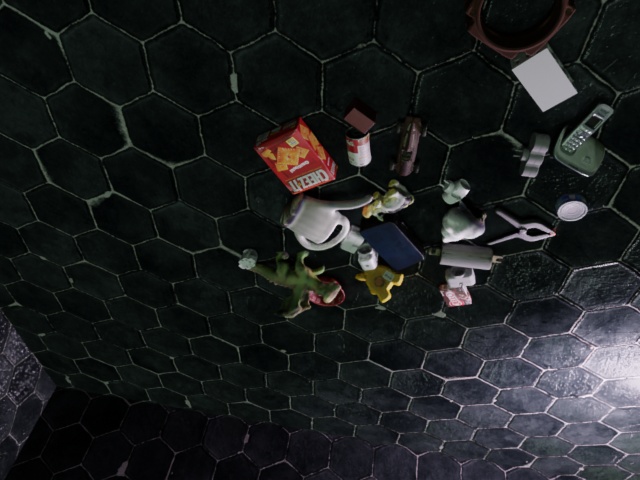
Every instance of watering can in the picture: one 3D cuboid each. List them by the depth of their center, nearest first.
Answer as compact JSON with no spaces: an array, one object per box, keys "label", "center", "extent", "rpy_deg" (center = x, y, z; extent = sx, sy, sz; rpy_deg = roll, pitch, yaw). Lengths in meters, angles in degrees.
[{"label":"watering can","center":[0.005,-0.085,1.686],"extent":[0.223,0.106,0.341],"rpy_deg":[28,135,-14]}]

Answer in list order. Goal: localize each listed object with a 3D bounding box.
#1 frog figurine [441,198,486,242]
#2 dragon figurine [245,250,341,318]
[{"label":"frog figurine","center":[0.437,-0.038,1.624],"extent":[0.137,0.125,0.156],"rpy_deg":[15,129,-31]},{"label":"dragon figurine","center":[-0.116,0.170,1.890],"extent":[0.409,0.249,0.119],"rpy_deg":[-6,139,17]}]
